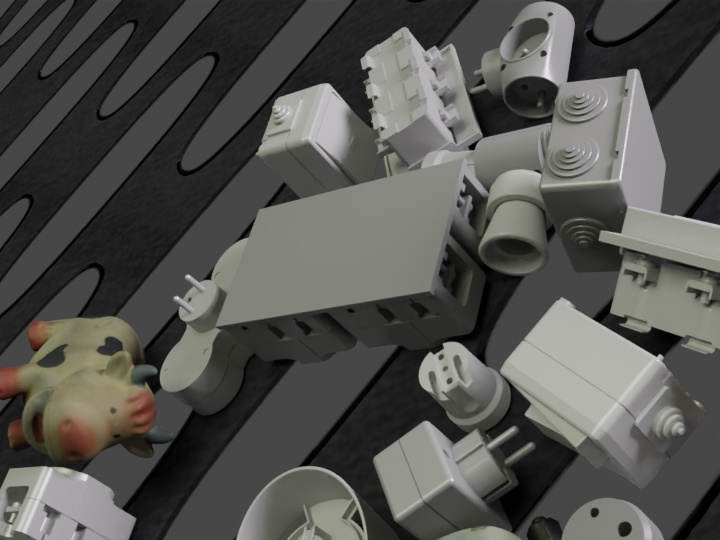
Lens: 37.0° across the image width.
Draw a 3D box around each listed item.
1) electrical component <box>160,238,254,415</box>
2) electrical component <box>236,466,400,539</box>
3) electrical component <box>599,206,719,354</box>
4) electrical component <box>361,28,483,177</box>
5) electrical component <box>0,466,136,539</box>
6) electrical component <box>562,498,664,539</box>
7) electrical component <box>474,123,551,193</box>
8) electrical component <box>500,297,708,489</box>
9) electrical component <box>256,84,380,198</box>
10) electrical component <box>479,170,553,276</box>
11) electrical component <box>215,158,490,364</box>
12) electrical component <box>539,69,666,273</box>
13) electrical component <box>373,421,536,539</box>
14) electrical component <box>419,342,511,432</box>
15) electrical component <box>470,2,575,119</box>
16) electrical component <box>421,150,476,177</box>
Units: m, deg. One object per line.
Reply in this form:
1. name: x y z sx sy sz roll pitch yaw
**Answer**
1. electrical component: -0.112 0.033 0.816 0.052 0.074 0.138 1 57 44
2. electrical component: -0.024 0.171 0.614 0.099 0.064 0.099 -26 42 25
3. electrical component: 0.191 0.011 0.549 0.121 0.079 0.063 21 101 51
4. electrical component: 0.042 -0.127 0.826 0.079 0.063 0.121 -31 40 19
5. electrical component: -0.211 0.177 0.765 0.050 0.089 0.055 -11 49 37
6. electrical component: 0.126 0.138 0.508 0.045 0.055 0.045 -26 41 25
7. electrical component: 0.122 -0.075 0.717 0.081 0.043 0.043 -9 51 39
8. electrical component: 0.128 0.069 0.563 0.061 0.062 0.096 -49 37 -4
9. electrical component: -0.031 -0.099 0.842 0.061 0.096 0.061 -11 50 36
10. electrical component: 0.103 -0.031 0.694 0.045 0.045 0.055 -14 47 36
11. electrical component: 0.000 0.000 0.751 0.186 0.060 0.105 -11 49 38
12. electrical component: 0.144 -0.055 0.634 0.048 0.099 0.099 -2 54 27
13. electrical component: 0.060 0.112 0.586 0.077 0.066 0.047 -37 38 11
14. electrical component: 0.062 0.069 0.640 0.040 0.046 0.040 -25 42 25
15. electrical component: 0.116 -0.149 0.791 0.079 0.044 0.077 -14 47 36
16. electrical component: 0.072 -0.066 0.762 0.046 0.040 0.040 -3 54 35
